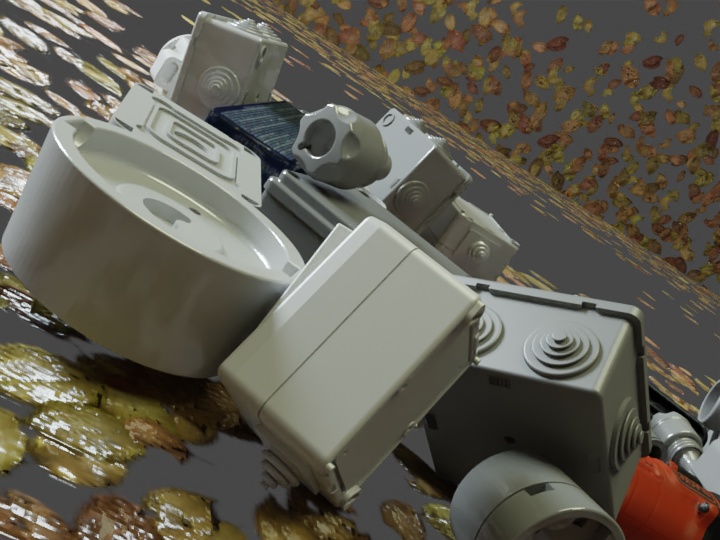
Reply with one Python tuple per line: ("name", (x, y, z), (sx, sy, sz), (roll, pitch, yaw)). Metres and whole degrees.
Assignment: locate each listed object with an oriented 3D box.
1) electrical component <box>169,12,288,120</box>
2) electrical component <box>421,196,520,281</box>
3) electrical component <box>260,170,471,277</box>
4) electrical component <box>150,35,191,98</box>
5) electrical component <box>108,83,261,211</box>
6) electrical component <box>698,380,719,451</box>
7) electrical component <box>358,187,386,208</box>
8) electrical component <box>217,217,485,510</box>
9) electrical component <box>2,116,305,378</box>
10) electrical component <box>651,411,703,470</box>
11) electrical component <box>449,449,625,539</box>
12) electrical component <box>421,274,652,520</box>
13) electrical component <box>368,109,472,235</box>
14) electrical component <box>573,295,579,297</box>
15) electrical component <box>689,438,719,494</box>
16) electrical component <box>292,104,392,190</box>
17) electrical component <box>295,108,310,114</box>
("electrical component", (-0.094, -0.130, 0.764), (0.048, 0.099, 0.099), (22, 12, 5))
("electrical component", (0.081, -0.020, 0.878), (0.062, 0.061, 0.096), (30, 14, -20))
("electrical component", (0.000, 0.000, 0.612), (0.109, 0.056, 0.109), (40, 14, 22))
("electrical component", (-0.128, -0.149, 0.839), (0.078, 0.058, 0.057), (25, 18, -34))
("electrical component", (-0.094, -0.038, 0.513), (0.078, 0.057, 0.113), (31, 13, -14))
("electrical component", (0.300, 0.116, 0.836), (0.060, 0.108, 0.108), (29, 12, 5))
("electrical component", (0.004, -0.027, 0.747), (0.079, 0.044, 0.077), (33, 13, -6))
("electrical component", (-0.008, 0.037, 0.388), (0.061, 0.096, 0.061), (39, -16, 19))
("electrical component", (-0.082, -0.003, 0.408), (0.108, 0.060, 0.108), (32, 13, -8))
("electrical component", (0.227, 0.128, 0.762), (0.035, 0.035, 0.061), (29, 16, -21))
("electrical component", (0.066, 0.101, 0.411), (0.055, 0.055, 0.047), (28, 11, -27))
("electrical component", (0.072, 0.056, 0.455), (0.100, 0.048, 0.099), (10, -44, 29))
("electrical component", (0.027, -0.071, 0.849), (0.048, 0.099, 0.099), (41, 6, -37))
("electrical component", (0.204, 0.056, 0.955), (0.078, 0.040, 0.040), (41, 14, 26))
("electrical component", (0.241, 0.148, 0.665), (0.054, 0.059, 0.095), (32, 13, -11))
("electrical component", (-0.005, -0.066, 0.606), (0.043, 0.043, 0.062), (42, 14, 32))
("electrical component", (-0.048, -0.113, 0.934), (0.077, 0.044, 0.079), (29, 13, -21))
